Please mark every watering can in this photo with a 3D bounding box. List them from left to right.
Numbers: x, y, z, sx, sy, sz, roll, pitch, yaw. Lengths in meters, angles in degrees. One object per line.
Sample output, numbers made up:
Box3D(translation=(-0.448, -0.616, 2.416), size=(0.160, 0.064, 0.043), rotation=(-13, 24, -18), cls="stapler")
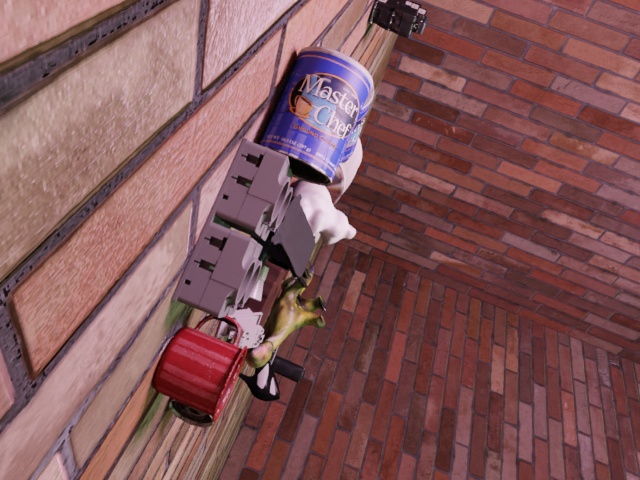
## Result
Box3D(translation=(0.026, -0.149, 1.242), size=(0.339, 0.104, 0.229), rotation=(109, 9, -46), cls="watering can")

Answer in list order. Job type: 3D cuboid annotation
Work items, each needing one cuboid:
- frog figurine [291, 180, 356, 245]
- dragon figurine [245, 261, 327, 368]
Box3D(translation=(0.003, -0.053, 1.060), size=(0.139, 0.159, 0.121), rotation=(-60, 170, -71), cls="frog figurine")
Box3D(translation=(-0.106, 0.180, 1.227), size=(0.242, 0.121, 0.414), rotation=(-36, -171, 6), cls="dragon figurine")
